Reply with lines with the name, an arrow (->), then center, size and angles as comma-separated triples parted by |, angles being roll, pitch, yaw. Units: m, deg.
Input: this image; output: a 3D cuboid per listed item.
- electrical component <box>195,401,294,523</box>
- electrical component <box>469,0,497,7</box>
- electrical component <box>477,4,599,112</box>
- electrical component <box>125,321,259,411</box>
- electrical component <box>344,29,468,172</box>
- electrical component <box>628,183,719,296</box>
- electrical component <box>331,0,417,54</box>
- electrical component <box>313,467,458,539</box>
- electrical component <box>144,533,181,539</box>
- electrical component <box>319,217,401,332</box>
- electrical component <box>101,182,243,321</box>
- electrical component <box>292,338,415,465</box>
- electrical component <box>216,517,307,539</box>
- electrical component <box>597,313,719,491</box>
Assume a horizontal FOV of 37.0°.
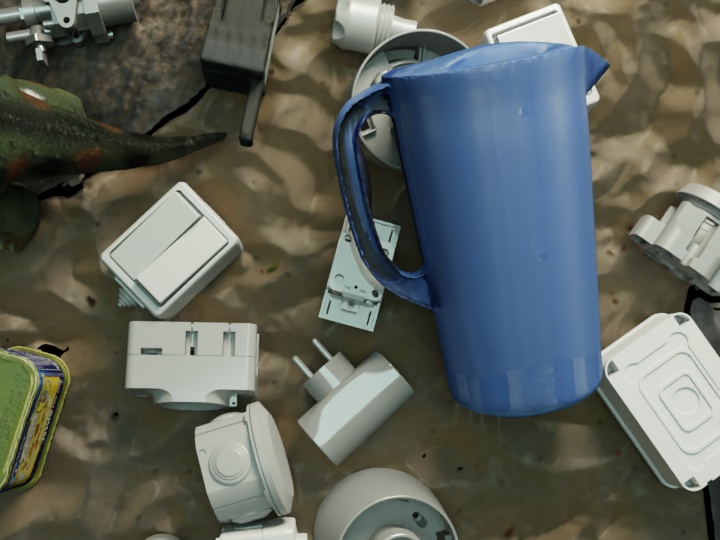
electrical component -> -0.080, 0.136, 0.751 | 0.051, 0.080, 0.080 | -17, 85, 0
electrical component -> 0.110, -0.244, 0.799 | 0.077, 0.079, 0.043 | -34, 74, -6
electrical component -> 0.133, -0.139, 0.798 | 0.062, 0.061, 0.096 | -22, 86, -5
electrical component -> -0.118, 0.069, 0.766 | 0.089, 0.050, 0.055 | 1, 76, -2
electrical component -> 0.038, -0.120, 0.787 | 0.099, 0.064, 0.099 | 0, 88, -15
electrical component -> 0.248, -0.026, 0.795 | 0.078, 0.058, 0.057 | 36, 87, 1
electrical component -> 0.011, -0.183, 0.805 | 0.062, 0.043, 0.043 | 10, 84, -2
electrical component -> 0.020, 0.197, 0.769 | 0.099, 0.064, 0.099 | -1, 94, -12
electrical component -> -0.141, 0.208, 0.749 | 0.043, 0.062, 0.043 | 0, 84, -3
electrical component -> 0.000, 0.000, 0.776 | 0.042, 0.064, 0.081 | 14, 85, 1
electrical component -> -0.139, -0.008, 0.771 | 0.096, 0.061, 0.061 | -44, 88, -6
electrical component -> -0.015, 0.086, 0.776 | 0.077, 0.044, 0.079 | -42, 88, -6
electrical component -> -0.063, 0.225, 0.751 | 0.061, 0.061, 0.096 | -7, 85, -3
electrical component -> 0.228, 0.094, 0.781 | 0.078, 0.057, 0.113 | -34, 87, -6
